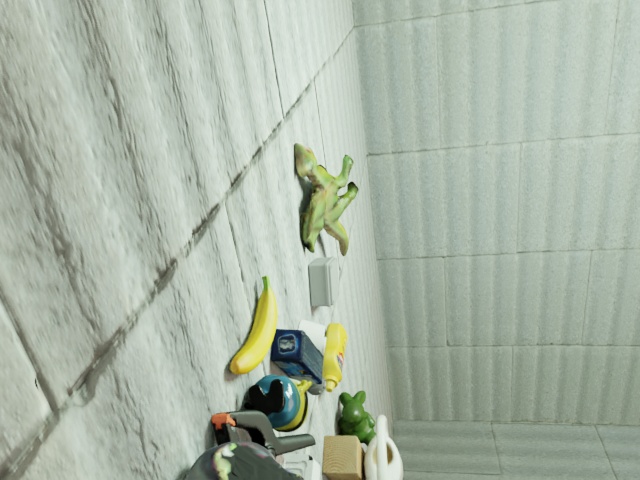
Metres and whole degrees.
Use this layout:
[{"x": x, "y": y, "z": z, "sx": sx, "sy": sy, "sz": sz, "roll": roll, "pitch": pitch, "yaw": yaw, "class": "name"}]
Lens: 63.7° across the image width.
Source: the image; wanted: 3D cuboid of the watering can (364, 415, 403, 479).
[{"x": 0.173, "y": 0.660, "z": 1.382, "sx": 0.219, "sy": 0.104, "sz": 0.356, "roll": 73, "pitch": 16, "yaw": -56, "class": "watering can"}]

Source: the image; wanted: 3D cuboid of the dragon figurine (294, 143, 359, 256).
[{"x": 0.004, "y": -0.065, "z": 1.294, "sx": 0.248, "sy": 0.122, "sz": 0.402, "roll": -52, "pitch": 139, "yaw": -47, "class": "dragon figurine"}]

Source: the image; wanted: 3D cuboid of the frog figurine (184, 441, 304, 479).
[{"x": -0.109, "y": 0.319, "z": 0.593, "sx": 0.138, "sy": 0.124, "sz": 0.157, "roll": -12, "pitch": 135, "yaw": -58, "class": "frog figurine"}]
